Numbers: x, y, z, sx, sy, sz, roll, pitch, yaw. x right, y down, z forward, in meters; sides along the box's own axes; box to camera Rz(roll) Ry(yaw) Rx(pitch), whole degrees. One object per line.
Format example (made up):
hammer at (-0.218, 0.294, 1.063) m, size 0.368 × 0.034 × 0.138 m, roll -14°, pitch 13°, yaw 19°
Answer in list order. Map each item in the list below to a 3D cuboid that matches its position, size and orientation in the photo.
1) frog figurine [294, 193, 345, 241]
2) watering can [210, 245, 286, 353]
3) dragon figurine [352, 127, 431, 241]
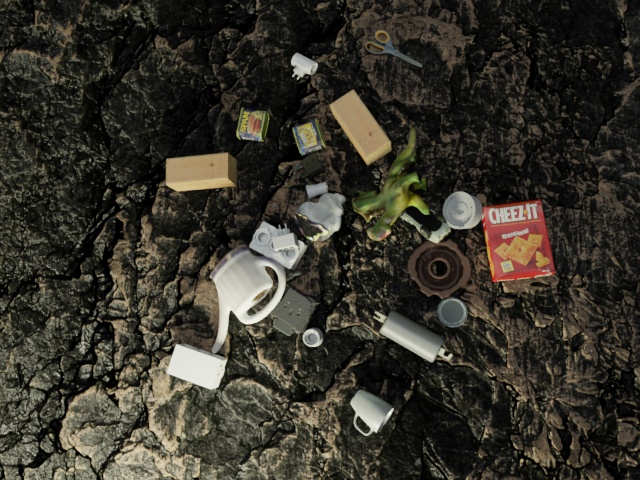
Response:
frog figurine at (0.005, -0.079, 1.575) m, size 0.138 × 0.119 × 0.163 m, roll 19°, pitch 48°, yaw 21°
watering can at (-0.255, 0.164, 1.555) m, size 0.345 × 0.103 × 0.227 m, roll -43°, pitch 71°, yaw 12°
dragon figurine at (0.197, -0.158, 1.523) m, size 0.241 × 0.120 × 0.421 m, roll -19°, pitch 43°, yaw 23°
